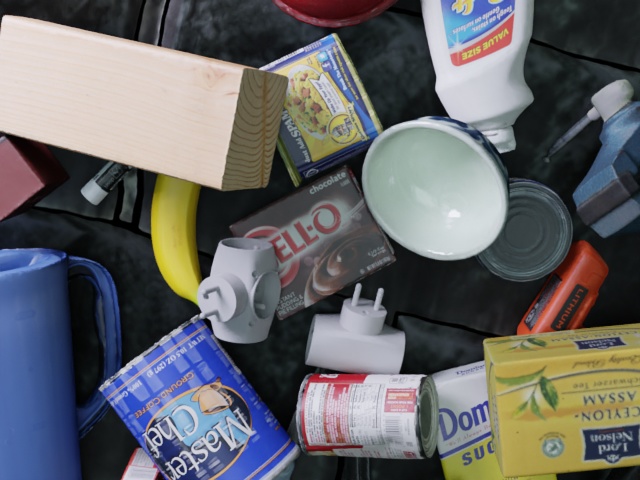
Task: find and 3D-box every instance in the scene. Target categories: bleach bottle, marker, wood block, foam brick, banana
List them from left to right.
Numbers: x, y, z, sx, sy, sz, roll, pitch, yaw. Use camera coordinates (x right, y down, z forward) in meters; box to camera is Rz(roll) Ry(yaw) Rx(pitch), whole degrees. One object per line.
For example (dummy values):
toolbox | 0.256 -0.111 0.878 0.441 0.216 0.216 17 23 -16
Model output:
foam brick | -0.248 -0.052 0.870 0.053 0.078 0.051 -37 96 7
wood block | -0.141 -0.107 0.823 0.206 0.090 0.091 15 99 19
marker | -0.153 -0.078 0.894 0.020 0.020 0.121 44 95 -4
banana | -0.105 -0.038 0.886 0.070 0.037 0.198 6 95 10
bleach bottle | 0.132 -0.195 0.852 0.102 0.068 0.251 -9 99 6

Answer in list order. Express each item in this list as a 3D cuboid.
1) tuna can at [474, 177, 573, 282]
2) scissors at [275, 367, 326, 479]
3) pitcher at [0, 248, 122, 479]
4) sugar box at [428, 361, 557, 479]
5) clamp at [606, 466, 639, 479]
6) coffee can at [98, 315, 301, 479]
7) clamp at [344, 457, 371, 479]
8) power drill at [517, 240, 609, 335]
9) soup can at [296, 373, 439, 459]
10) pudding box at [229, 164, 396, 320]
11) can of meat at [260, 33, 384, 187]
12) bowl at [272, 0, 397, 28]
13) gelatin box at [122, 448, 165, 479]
tuna can | 0.165 -0.008 0.887 0.086 0.034 0.086 0 97 1
scissors | -0.020 0.212 0.927 0.096 0.016 0.202 36 96 -4
pitcher | -0.250 0.129 0.875 0.149 0.145 0.243 -2 101 14
sugar box | 0.150 0.192 0.906 0.093 0.048 0.176 -15 97 4
clamp | 0.284 0.260 0.896 0.164 0.036 0.210 -3 114 -1
coffee can | -0.097 0.147 0.870 0.103 0.102 0.140 -37 88 5
clamp | 0.049 0.246 0.903 0.120 0.039 0.171 25 102 33
power drill | 0.274 0.078 0.883 0.187 0.057 0.184 31 97 -2
soup can | 0.040 0.143 0.865 0.102 0.068 0.068 -2 97 20
pudding box | -0.006 0.001 0.890 0.113 0.039 0.090 -28 95 5
can of meat | -0.004 -0.107 0.868 0.084 0.057 0.102 -25 96 3
bowl | 0.000 -0.245 0.824 0.162 0.055 0.162 6 106 22
gelatin box | -0.147 0.222 0.894 0.030 0.089 0.073 3 97 -2
